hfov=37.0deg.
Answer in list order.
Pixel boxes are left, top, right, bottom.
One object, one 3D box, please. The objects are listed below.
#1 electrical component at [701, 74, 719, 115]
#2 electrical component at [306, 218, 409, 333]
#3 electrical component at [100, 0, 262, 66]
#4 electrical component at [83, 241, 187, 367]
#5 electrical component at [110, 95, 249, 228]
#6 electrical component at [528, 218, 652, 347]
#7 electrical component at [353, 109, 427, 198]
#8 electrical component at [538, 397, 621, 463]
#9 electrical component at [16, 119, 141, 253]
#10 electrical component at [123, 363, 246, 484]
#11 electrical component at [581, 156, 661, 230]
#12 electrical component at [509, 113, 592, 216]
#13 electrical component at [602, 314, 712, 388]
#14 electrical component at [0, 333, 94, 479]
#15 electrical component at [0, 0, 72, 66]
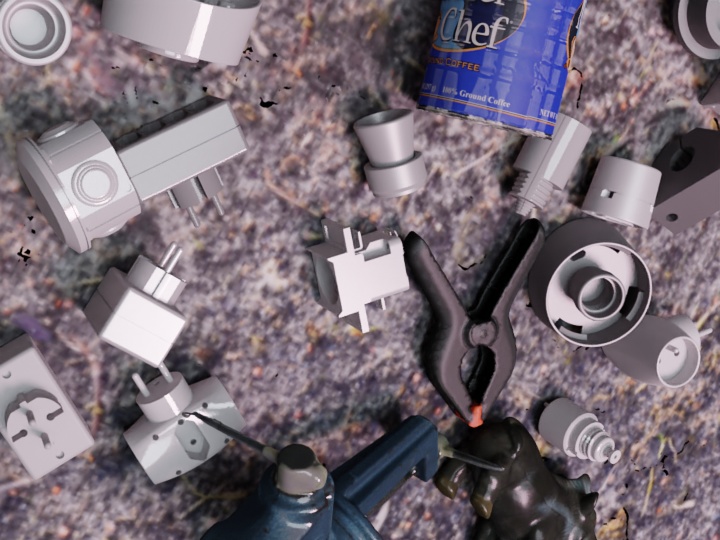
[{"bbox_3d":[0.340,-0.158,0.875,0.048,0.100,0.099,34,88,-13],"label":"electrical component"},{"bbox_3d":[0.000,0.000,0.800,0.064,0.042,0.081,-18,110,-22],"label":"electrical component"},{"bbox_3d":[-0.114,-0.168,0.682,0.099,0.099,0.064,11,105,-25],"label":"electrical component"},{"bbox_3d":[-0.143,0.015,0.729,0.047,0.066,0.076,32,89,-26],"label":"electrical component"},{"bbox_3d":[-0.117,-0.066,0.731,0.083,0.047,0.075,-28,112,-15],"label":"electrical component"},{"bbox_3d":[0.188,0.012,0.884,0.099,0.064,0.099,-3,109,-9],"label":"electrical component"},{"bbox_3d":[0.023,-0.085,0.787,0.045,0.045,0.055,-21,110,-17],"label":"electrical component"},{"bbox_3d":[0.184,0.137,0.895,0.040,0.078,0.040,-15,118,-30],"label":"electrical component"},{"bbox_3d":[-0.181,-0.055,0.689,0.051,0.080,0.080,-31,113,-19],"label":"electrical component"},{"bbox_3d":[-0.133,0.099,0.766,0.077,0.043,0.079,-32,113,-13],"label":"electrical component"},{"bbox_3d":[0.212,-0.063,0.868,0.055,0.055,0.047,16,92,-25],"label":"electrical component"},{"bbox_3d":[0.143,-0.080,0.840,0.043,0.043,0.081,26,92,-26],"label":"electrical component"},{"bbox_3d":[0.258,0.060,0.904,0.079,0.077,0.043,-19,109,-18],"label":"electrical component"},{"bbox_3d":[-0.216,0.096,0.712,0.047,0.076,0.083,-31,113,-13],"label":"electrical component"},{"bbox_3d":[-0.205,-0.151,0.668,0.045,0.055,0.045,-6,105,-22],"label":"electrical component"}]
